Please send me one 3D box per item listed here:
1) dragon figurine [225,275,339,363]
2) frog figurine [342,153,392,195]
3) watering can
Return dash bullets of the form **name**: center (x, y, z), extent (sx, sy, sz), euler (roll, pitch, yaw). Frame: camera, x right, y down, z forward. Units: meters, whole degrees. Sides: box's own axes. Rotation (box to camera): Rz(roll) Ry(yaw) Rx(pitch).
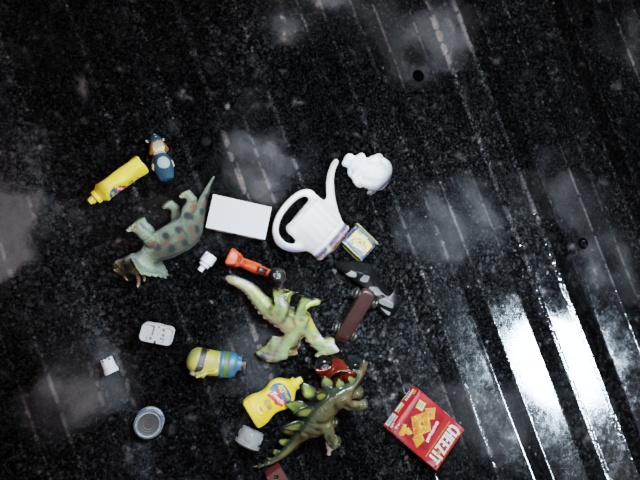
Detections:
- **dragon figurine**: center (-0.127, 0.268, 1.609), extent (0.409, 0.122, 0.243), euler (17, 88, -10)
- **frog figurine**: center (0.158, -0.240, 1.726), extent (0.158, 0.124, 0.137), euler (42, 96, -18)
- **watering can**: center (0.005, -0.084, 1.675), extent (0.223, 0.103, 0.351), euler (44, 76, -7)
